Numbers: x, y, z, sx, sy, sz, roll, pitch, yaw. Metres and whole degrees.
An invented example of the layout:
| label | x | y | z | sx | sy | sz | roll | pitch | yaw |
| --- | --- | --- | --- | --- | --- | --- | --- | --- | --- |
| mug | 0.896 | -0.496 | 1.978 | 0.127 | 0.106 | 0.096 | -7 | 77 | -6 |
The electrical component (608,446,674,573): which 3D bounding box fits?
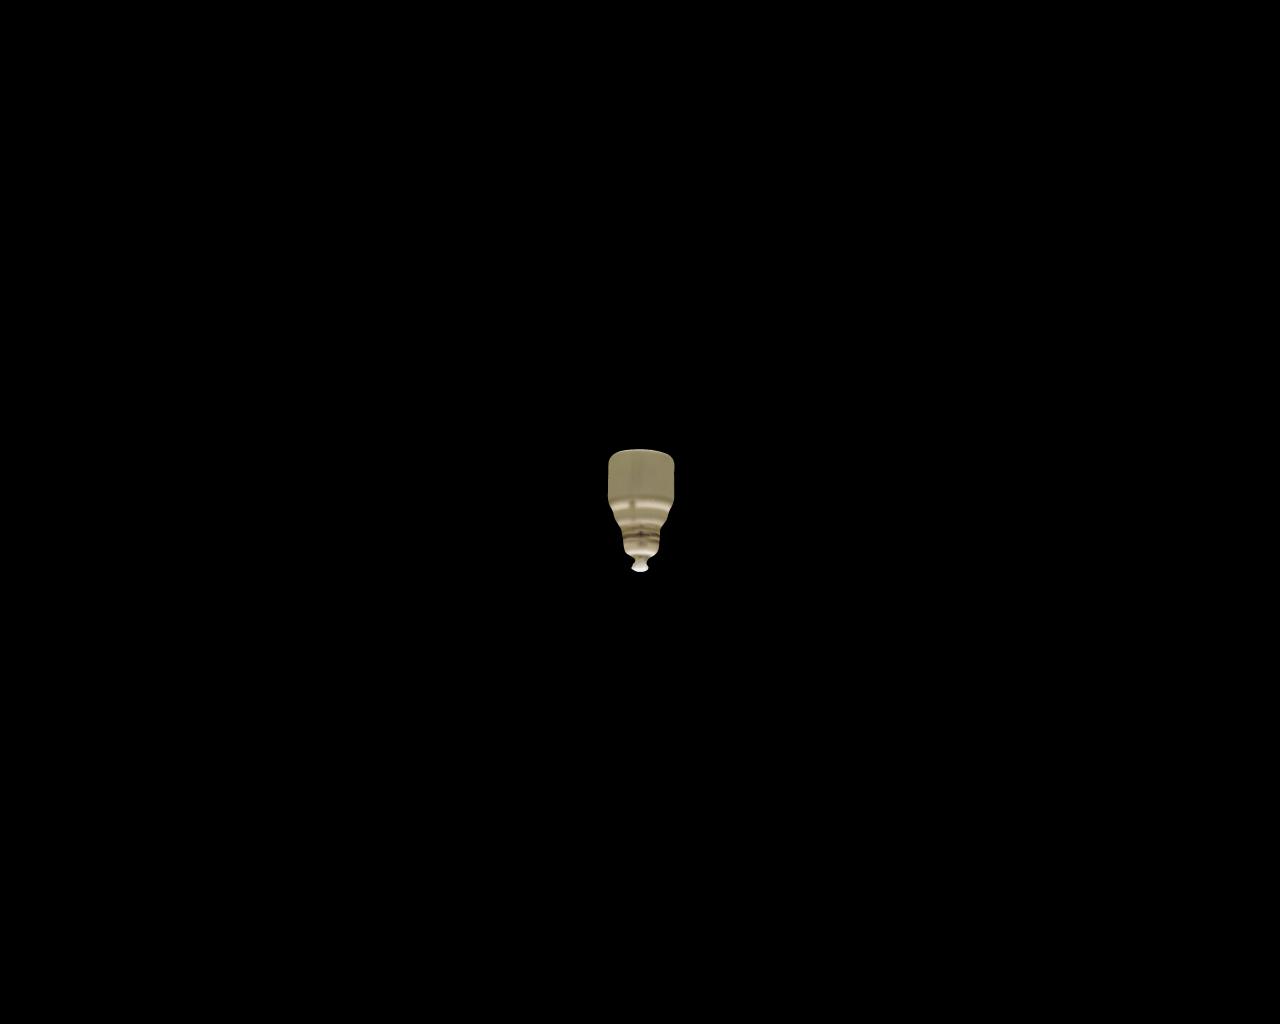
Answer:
| label | x | y | z | sx | sy | sz | roll | pitch | yaw |
| --- | --- | --- | --- | --- | --- | --- | --- | --- | --- |
| electrical component | 0.001 | -0.003 | 0.650 | 0.040 | 0.078 | 0.040 | 0 | -11 | 0 |
